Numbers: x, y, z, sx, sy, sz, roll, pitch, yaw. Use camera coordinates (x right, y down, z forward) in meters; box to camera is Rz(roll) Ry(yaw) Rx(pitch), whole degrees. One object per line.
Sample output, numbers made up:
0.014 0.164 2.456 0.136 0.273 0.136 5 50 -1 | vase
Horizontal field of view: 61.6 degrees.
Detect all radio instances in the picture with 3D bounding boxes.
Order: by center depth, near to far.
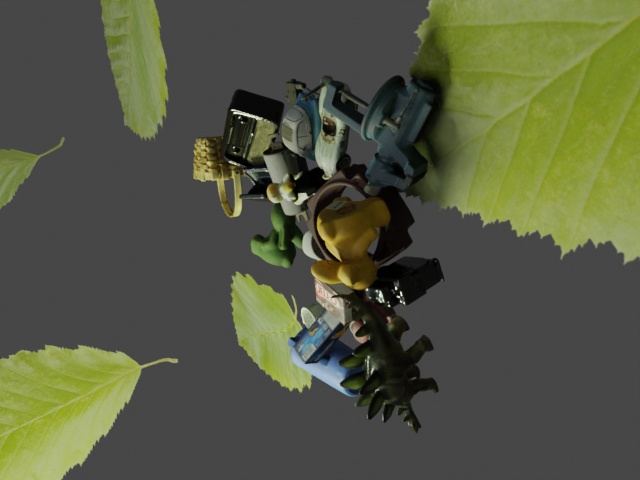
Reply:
-0.178 -0.273 1.376 0.229 0.131 0.073 122 164 -58 | radio

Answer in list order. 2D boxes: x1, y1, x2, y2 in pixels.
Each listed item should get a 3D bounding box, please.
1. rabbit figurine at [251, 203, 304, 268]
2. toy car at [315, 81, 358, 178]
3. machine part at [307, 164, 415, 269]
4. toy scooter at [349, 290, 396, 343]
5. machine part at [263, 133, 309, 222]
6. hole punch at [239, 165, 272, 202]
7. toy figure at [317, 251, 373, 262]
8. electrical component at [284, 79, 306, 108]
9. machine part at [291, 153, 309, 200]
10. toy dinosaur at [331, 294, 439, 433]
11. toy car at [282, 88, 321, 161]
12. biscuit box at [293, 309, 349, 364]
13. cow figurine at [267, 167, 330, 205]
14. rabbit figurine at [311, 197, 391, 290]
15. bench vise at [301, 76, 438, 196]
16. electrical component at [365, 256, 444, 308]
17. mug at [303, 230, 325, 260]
-0.112 -0.017 1.497 0.159 0.121 0.170 45 133 48 | rabbit figurine
0.029 -0.223 1.104 0.074 0.056 0.201 39 133 43 | toy car
0.076 -0.037 1.097 0.201 0.087 0.201 -41 76 43 | machine part
0.129 0.185 1.263 0.135 0.075 0.183 34 135 47 | toy scooter
-0.081 -0.151 1.346 0.079 0.079 0.243 22 138 55 | machine part
-0.142 -0.146 1.439 0.142 0.115 0.092 -2 83 37 | hole punch
0.059 0.051 1.271 0.089 0.082 0.180 63 156 -2 | toy figure
-0.057 -0.335 1.231 0.094 0.021 0.063 27 134 53 | electrical component
-0.035 -0.149 1.295 0.084 0.039 0.138 -55 -49 -74 | machine part
0.139 0.260 1.131 0.105 0.198 0.470 21 139 51 | toy dinosaur
-0.031 -0.240 1.173 0.109 0.103 0.161 40 146 40 | toy car
0.019 0.232 1.390 0.202 0.062 0.059 -51 59 16 | biscuit box
-0.031 -0.122 1.195 0.098 0.167 0.068 -19 90 65 | cow figurine
0.062 0.022 0.981 0.122 0.162 0.173 3 123 29 | rabbit figurine
0.091 -0.200 0.937 0.241 0.129 0.223 36 137 17 | bench vise
0.157 0.082 1.053 0.115 0.134 0.058 -4 110 60 | electrical component
-0.003 -0.004 1.245 0.107 0.081 0.109 170 98 -67 | mug
